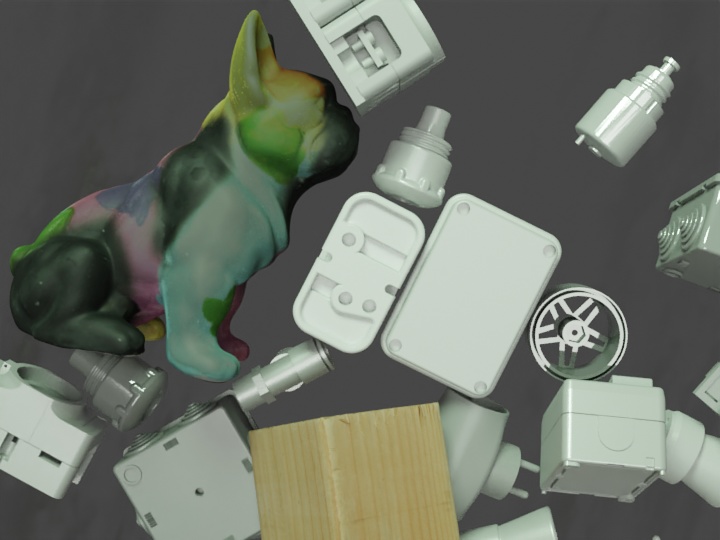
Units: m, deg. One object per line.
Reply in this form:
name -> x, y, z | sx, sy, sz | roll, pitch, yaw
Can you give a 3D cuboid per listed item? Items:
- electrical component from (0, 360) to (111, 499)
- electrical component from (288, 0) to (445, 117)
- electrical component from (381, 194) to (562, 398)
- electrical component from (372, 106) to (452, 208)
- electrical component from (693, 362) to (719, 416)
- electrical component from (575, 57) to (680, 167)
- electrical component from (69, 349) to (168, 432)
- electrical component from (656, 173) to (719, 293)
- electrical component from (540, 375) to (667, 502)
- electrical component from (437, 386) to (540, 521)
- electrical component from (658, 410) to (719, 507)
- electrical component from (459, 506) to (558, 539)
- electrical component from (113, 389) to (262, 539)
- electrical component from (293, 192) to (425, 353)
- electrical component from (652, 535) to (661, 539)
electrical component -> -0.215, 0.098, 0.701 | 0.089, 0.050, 0.055 | 29, 94, 0
electrical component -> -0.014, -0.176, 0.657 | 0.062, 0.089, 0.150 | -32, 92, 4
electrical component -> 0.069, 0.015, 0.684 | 0.078, 0.057, 0.113 | 26, 94, 0
electrical component -> 0.039, -0.073, 0.686 | 0.048, 0.048, 0.062 | 22, 87, 0
electrical component -> 0.252, 0.086, 0.680 | 0.081, 0.064, 0.042 | 41, 95, -1
electrical component -> 0.172, -0.101, 0.681 | 0.040, 0.040, 0.078 | 41, 94, -1
electrical component -> -0.160, 0.072, 0.702 | 0.062, 0.048, 0.048 | 35, 94, 6
electrical component -> 0.238, -0.013, 0.657 | 0.100, 0.099, 0.048 | 20, 81, 0
electrical component -> 0.150, 0.106, 0.677 | 0.062, 0.096, 0.061 | 5, 66, 1
electrical component -> 0.078, 0.125, 0.698 | 0.079, 0.043, 0.077 | 23, 96, -9
electrical component -> 0.215, 0.121, 0.693 | 0.055, 0.045, 0.045 | 27, 94, 0
electrical component -> 0.097, 0.183, 0.703 | 0.065, 0.044, 0.044 | -13, 93, 7
electrical component -> -0.101, 0.139, 0.701 | 0.100, 0.048, 0.099 | -30, 92, 3
electrical component -> 0.000, 0.000, 0.684 | 0.054, 0.059, 0.095 | 27, 94, 0
electrical component -> 0.197, 0.210, 0.698 | 0.083, 0.047, 0.075 | -22, 93, 3
